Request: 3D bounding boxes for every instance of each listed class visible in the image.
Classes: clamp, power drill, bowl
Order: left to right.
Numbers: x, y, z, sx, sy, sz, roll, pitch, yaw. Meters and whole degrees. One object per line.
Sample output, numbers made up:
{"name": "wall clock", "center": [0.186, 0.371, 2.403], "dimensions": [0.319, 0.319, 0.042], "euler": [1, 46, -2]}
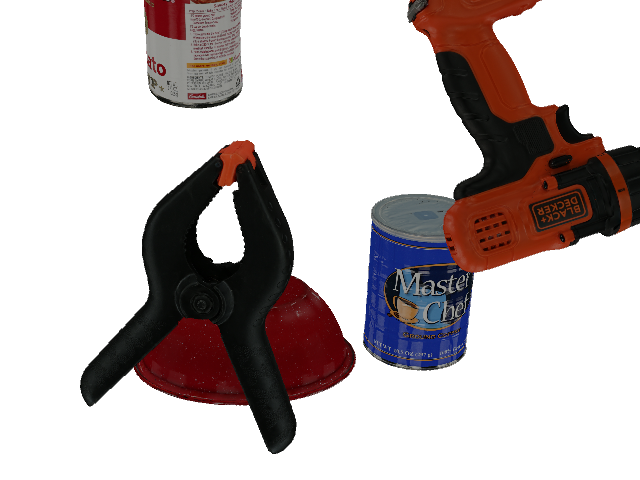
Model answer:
{"name": "clamp", "center": [-0.069, 0.030, 0.562], "dimensions": [0.120, 0.171, 0.039], "euler": [4, 18, 0]}
{"name": "bowl", "center": [-0.054, 0.060, 0.766], "dimensions": [0.162, 0.055, 0.162], "euler": [1, 16, 0]}
{"name": "power drill", "center": [0.146, -0.090, 0.668], "dimensions": [0.184, 0.187, 0.057], "euler": [-18, -1, -5]}

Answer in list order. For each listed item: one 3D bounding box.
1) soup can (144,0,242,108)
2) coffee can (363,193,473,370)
{"name": "soup can", "center": [-0.085, -0.149, 0.721], "dimensions": [0.068, 0.102, 0.068], "euler": [2, 35, -2]}
{"name": "coffee can", "center": [0.096, 0.038, 1.024], "dimensions": [0.103, 0.140, 0.103], "euler": [2, 24, -1]}
